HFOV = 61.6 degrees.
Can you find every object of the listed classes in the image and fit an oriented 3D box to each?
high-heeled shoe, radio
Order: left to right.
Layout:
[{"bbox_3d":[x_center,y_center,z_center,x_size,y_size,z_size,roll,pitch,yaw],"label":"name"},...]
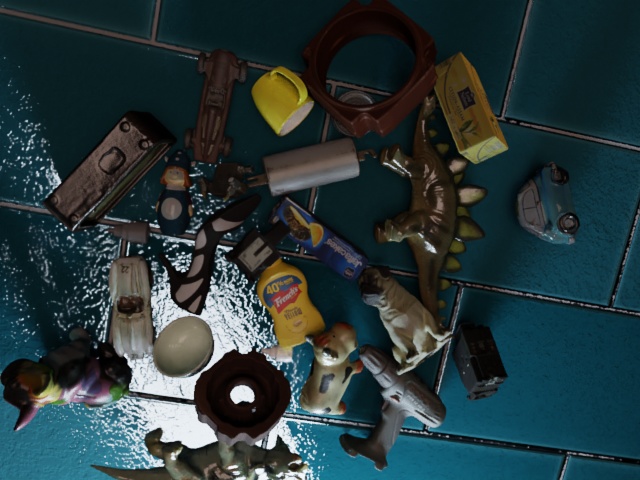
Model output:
[{"bbox_3d":[-0.359,-0.118,0.925,0.073,0.131,0.229,43,93,-9],"label":"radio"},{"bbox_3d":[-0.183,0.032,0.998,0.249,0.086,0.145,-33,105,5],"label":"high-heeled shoe"}]

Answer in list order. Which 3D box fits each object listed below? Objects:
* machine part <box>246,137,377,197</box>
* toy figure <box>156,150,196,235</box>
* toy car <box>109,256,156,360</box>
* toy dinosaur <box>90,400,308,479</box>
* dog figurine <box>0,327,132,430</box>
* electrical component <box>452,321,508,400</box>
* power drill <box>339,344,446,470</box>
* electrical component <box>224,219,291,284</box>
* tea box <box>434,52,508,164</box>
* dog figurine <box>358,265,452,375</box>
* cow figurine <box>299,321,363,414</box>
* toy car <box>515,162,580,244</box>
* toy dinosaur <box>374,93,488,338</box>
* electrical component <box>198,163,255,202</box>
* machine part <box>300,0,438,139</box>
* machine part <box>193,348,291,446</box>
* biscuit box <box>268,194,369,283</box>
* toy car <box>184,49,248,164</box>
[{"bbox_3d":[-0.016,-0.134,0.984,0.243,0.079,0.079,-15,101,-3],"label":"machine part"},{"bbox_3d":[-0.261,-0.087,0.980,0.064,0.058,0.154,2,98,-30],"label":"toy figure"},{"bbox_3d":[-0.352,0.129,1.007,0.073,0.056,0.201,-1,100,-6],"label":"toy car"},{"bbox_3d":[-0.219,0.447,1.052,0.405,0.131,0.192,-16,101,3],"label":"toy dinosaur"},{"bbox_3d":[-0.442,0.256,0.940,0.191,0.219,0.108,37,98,-10],"label":"dog figurine"},{"bbox_3d":[0.306,0.231,1.052,0.058,0.134,0.114,-8,144,-7],"label":"electrical component"},{"bbox_3d":[0.125,0.343,1.088,0.232,0.086,0.207,33,88,-13],"label":"power drill"},{"bbox_3d":[-0.107,0.013,0.968,0.075,0.048,0.119,43,80,-9],"label":"electrical component"},{"bbox_3d":[0.261,-0.229,0.946,0.068,0.098,0.169,-26,73,28],"label":"tea box"},{"bbox_3d":[0.150,0.148,1.053,0.121,0.172,0.191,-27,64,-21],"label":"dog figurine"},{"bbox_3d":[0.016,0.242,1.022,0.127,0.086,0.194,6,110,-44],"label":"cow figurine"},{"bbox_3d":[0.430,-0.063,1.031,0.103,0.109,0.161,-13,92,14],"label":"toy car"},{"bbox_3d":[0.209,-0.033,1.014,0.199,0.105,0.470,-1,105,-9],"label":"toy dinosaur"},{"bbox_3d":[-0.171,-0.104,0.968,0.102,0.045,0.078,12,86,37],"label":"electrical component"},{"bbox_3d":[0.083,-0.295,0.921,0.201,0.087,0.201,-45,74,5],"label":"machine part"},{"bbox_3d":[-0.145,0.293,1.005,0.179,0.179,0.056,9,140,-7],"label":"machine part"},{"bbox_3d":[-0.002,-0.003,1.016,0.202,0.063,0.059,36,96,-10],"label":"biscuit box"},{"bbox_3d":[-0.189,-0.238,0.963,0.089,0.053,0.202,12,98,-10],"label":"toy car"}]
